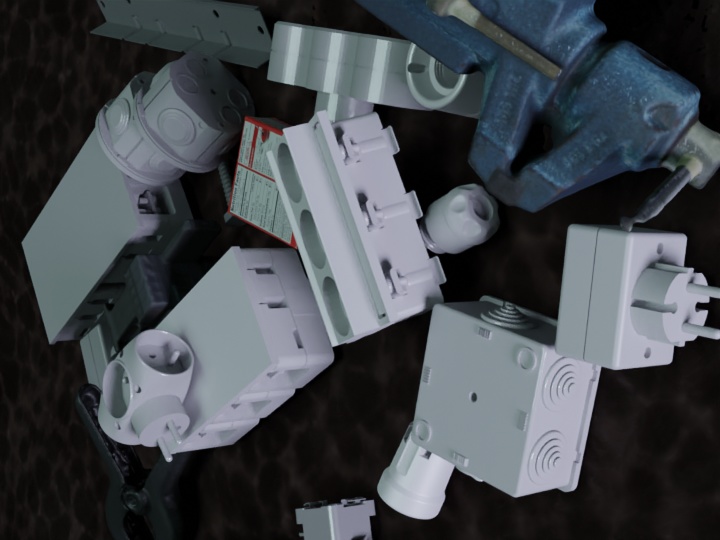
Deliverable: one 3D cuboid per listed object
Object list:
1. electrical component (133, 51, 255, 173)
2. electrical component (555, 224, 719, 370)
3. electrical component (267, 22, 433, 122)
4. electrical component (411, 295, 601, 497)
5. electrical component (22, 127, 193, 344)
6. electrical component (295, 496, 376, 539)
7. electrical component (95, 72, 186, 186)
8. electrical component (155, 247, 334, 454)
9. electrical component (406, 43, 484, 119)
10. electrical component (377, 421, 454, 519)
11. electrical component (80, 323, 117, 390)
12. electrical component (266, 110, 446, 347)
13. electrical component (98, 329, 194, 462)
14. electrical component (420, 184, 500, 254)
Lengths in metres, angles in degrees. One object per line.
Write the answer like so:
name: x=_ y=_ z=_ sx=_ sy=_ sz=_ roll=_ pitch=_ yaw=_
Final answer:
electrical component: x=-0.122 y=-0.116 z=0.792 sx=0.051 sy=0.080 sz=0.080 roll=-38 pitch=63 yaw=36
electrical component: x=0.140 y=0.015 z=0.515 sx=0.077 sy=0.047 sz=0.065 roll=13 pitch=100 yaw=49
electrical component: x=-0.009 y=-0.113 z=0.681 sx=0.138 sy=0.052 sz=0.073 roll=22 pitch=107 yaw=47
electrical component: x=0.077 y=0.067 z=0.588 sx=0.100 sy=0.048 sz=0.099 roll=21 pitch=107 yaw=47
electrical component: x=-0.214 y=-0.029 z=0.914 sx=0.186 sy=0.060 sz=0.105 roll=-44 pitch=59 yaw=40
electrical component: x=-0.014 y=0.182 z=0.701 sx=0.081 sy=0.042 sz=0.063 roll=-18 pitch=75 yaw=47
electrical component: x=-0.159 y=-0.110 z=0.836 sx=0.051 sy=0.080 sz=0.080 roll=-39 pitch=62 yaw=37
electrical component: x=-0.089 y=0.059 z=0.770 sx=0.150 sy=0.062 sz=0.089 roll=-42 pitch=60 yaw=41
electrical component: x=0.059 y=-0.114 z=0.606 sx=0.055 sy=0.047 sz=0.055 roll=1 pitch=92 yaw=49
electrical component: x=0.037 y=0.119 z=0.644 sx=0.040 sy=0.040 sz=0.046 roll=36 pitch=111 yaw=43
electrical component: x=-0.192 y=0.074 z=0.900 sx=0.077 sy=0.047 sz=0.065 roll=-35 pitch=65 yaw=44
electrical component: x=-0.002 y=-0.025 z=0.622 sx=0.121 sy=0.063 sz=0.079 roll=71 pitch=159 yaw=6
electrical component: x=-0.144 y=0.096 z=0.750 sx=0.079 sy=0.044 sz=0.077 roll=57 pitch=130 yaw=32
electrical component: x=0.051 y=-0.025 z=0.627 sx=0.061 sy=0.035 sz=0.035 roll=-28 pitch=70 yaw=49
